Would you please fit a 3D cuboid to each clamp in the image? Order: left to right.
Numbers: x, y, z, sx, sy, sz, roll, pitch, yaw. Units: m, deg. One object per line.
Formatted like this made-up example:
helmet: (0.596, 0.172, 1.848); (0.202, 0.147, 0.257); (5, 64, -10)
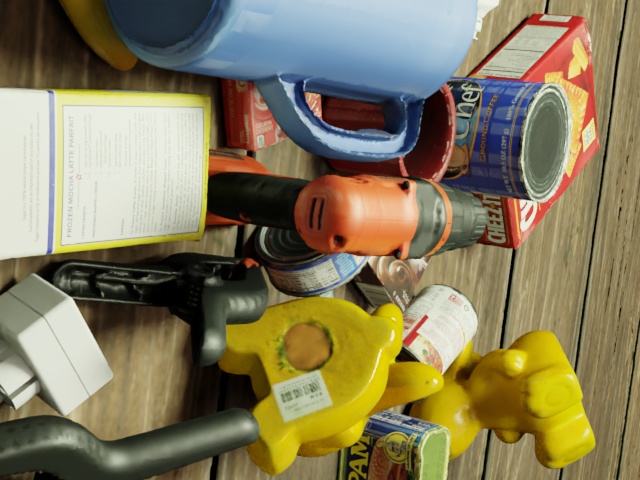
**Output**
clamp: (-0.142, 0.143, 0.640); (0.165, 0.036, 0.209); (-46, 139, 9)
clamp: (-0.076, 0.039, 0.689); (0.171, 0.120, 0.039); (-9, 126, -58)

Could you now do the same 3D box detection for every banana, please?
banana: (-0.136, -0.191, 0.606); (0.069, 0.037, 0.198); (-25, 119, -50)

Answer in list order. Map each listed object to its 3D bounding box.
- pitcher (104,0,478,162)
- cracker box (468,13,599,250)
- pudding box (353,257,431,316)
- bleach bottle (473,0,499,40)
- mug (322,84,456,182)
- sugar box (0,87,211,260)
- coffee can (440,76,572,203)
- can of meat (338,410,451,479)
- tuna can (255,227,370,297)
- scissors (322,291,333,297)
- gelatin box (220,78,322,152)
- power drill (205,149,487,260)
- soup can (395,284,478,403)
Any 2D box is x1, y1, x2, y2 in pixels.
pitcher: (-0.012, -0.142, 0.662); (0.242, 0.149, 0.145); (-7, 133, -54)
cracker box: (0.215, -0.116, 1.106); (0.213, 0.072, 0.164); (-45, 132, -39)
pudding box: (0.057, -0.002, 0.934); (0.090, 0.039, 0.113); (-61, 141, -26)
bleach bottle: (0.154, -0.311, 0.977); (0.102, 0.068, 0.251); (-4, 104, -55)
mug: (0.049, -0.097, 0.860); (0.093, 0.082, 0.117); (-61, 142, -25)
sugar box: (-0.143, -0.040, 0.610); (0.175, 0.048, 0.093); (-5, 102, -44)
coffee can: (0.135, -0.091, 0.934); (0.102, 0.141, 0.103); (-19, 114, -52)
can of meat: (0.067, 0.207, 0.963); (0.057, 0.084, 0.102); (-7, 104, -54)
tuna can: (-0.005, 0.001, 0.804); (0.086, 0.086, 0.033); (-55, 136, -32)
scissors: (0.011, 0.044, 0.902); (0.096, 0.016, 0.202); (-16, 112, -55)
gelatin box: (-0.034, -0.110, 0.782); (0.089, 0.030, 0.073); (-25, 118, -51)
power drill: (-0.001, -0.025, 0.712); (0.184, 0.188, 0.057); (3, 94, -54)
soup can: (0.096, 0.094, 0.991); (0.102, 0.069, 0.068); (-43, 131, -43)
